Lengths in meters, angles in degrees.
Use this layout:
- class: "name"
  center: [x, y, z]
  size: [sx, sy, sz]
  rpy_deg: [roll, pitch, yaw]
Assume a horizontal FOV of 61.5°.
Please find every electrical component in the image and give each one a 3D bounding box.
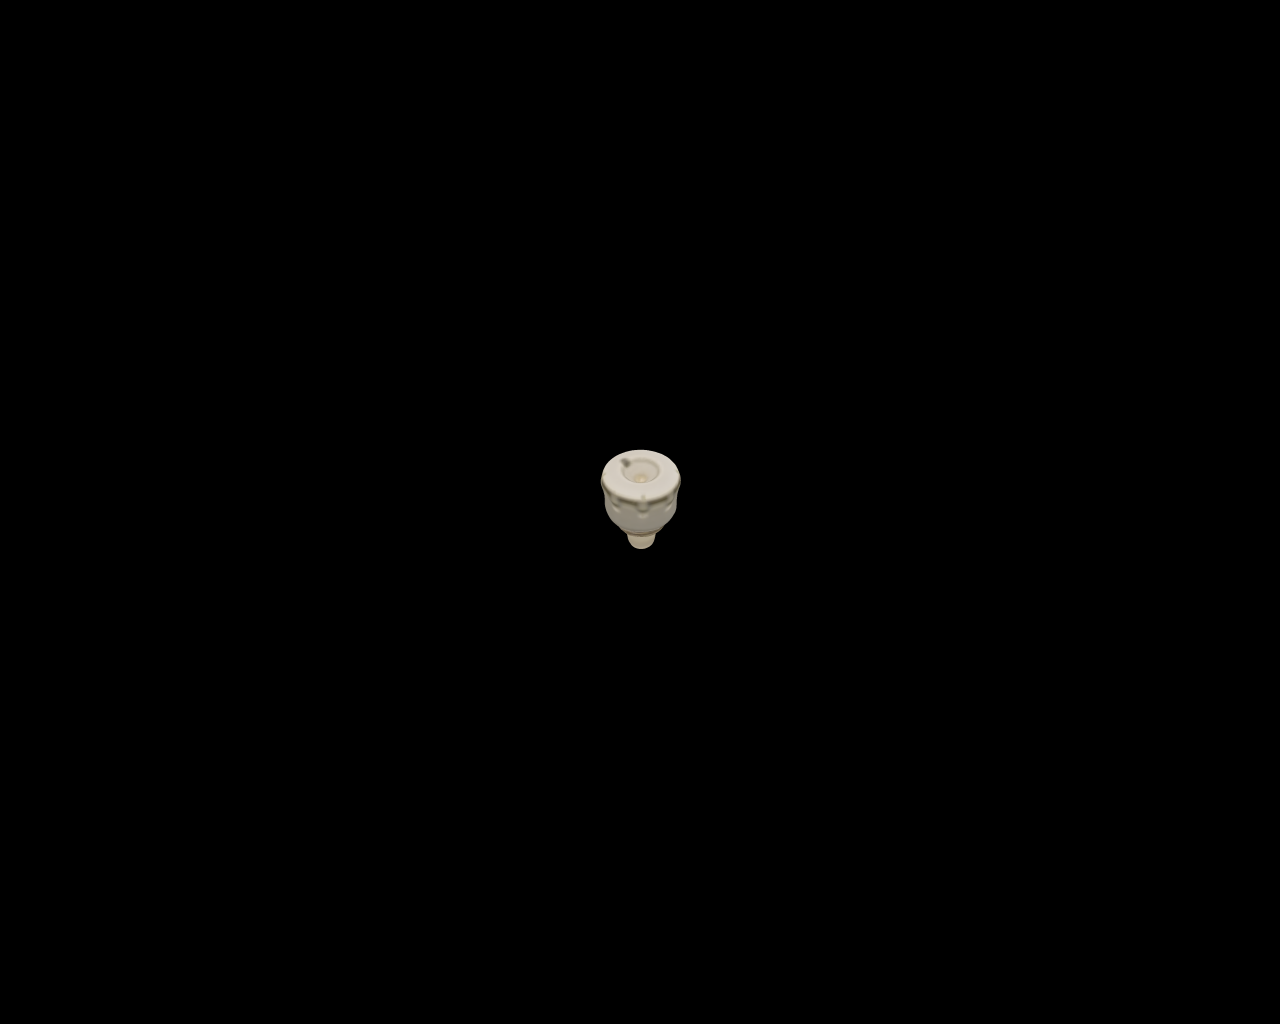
- class: "electrical component"
  center: [0.001, -0.003, 0.650]
  size: [0.048, 0.062, 0.048]
  rpy_deg: [0, 43, 0]
